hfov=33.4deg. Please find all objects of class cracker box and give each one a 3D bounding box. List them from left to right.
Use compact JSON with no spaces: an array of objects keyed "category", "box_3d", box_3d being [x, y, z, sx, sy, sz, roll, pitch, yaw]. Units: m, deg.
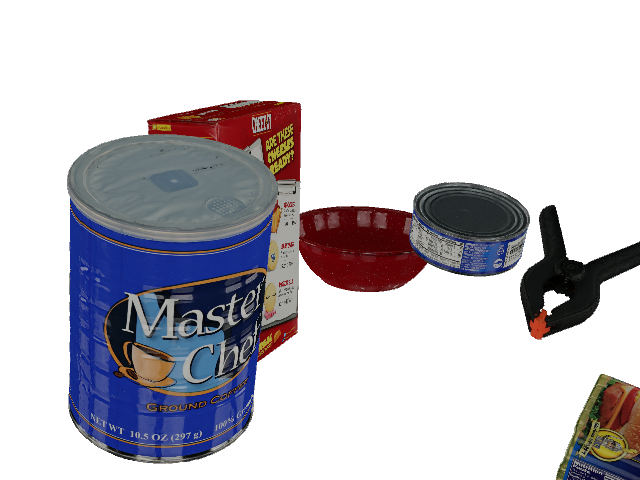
[{"category":"cracker box","box_3d":[-0.077,-0.003,0.894,0.072,0.214,0.164,5,14,21]}]

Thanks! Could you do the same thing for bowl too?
[{"category":"bowl","box_3d":[0.046,0.012,1.092,0.162,0.055,0.162,2,17,-1]}]

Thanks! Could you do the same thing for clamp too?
[{"category":"clamp","box_3d":[0.249,0.030,1.101,0.120,0.039,0.171,27,50,31]}]

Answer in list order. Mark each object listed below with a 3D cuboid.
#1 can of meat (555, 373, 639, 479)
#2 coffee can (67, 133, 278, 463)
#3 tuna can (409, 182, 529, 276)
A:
[{"category":"can of meat","box_3d":[0.231,0.154,0.788,0.084,0.057,0.102,21,41,21]},{"category":"coffee can","box_3d":[-0.080,0.029,0.557,0.102,0.140,0.103,6,30,-3]},{"category":"tuna can","box_3d":[0.109,-0.009,0.788,0.086,0.034,0.086,5,30,-3]}]
